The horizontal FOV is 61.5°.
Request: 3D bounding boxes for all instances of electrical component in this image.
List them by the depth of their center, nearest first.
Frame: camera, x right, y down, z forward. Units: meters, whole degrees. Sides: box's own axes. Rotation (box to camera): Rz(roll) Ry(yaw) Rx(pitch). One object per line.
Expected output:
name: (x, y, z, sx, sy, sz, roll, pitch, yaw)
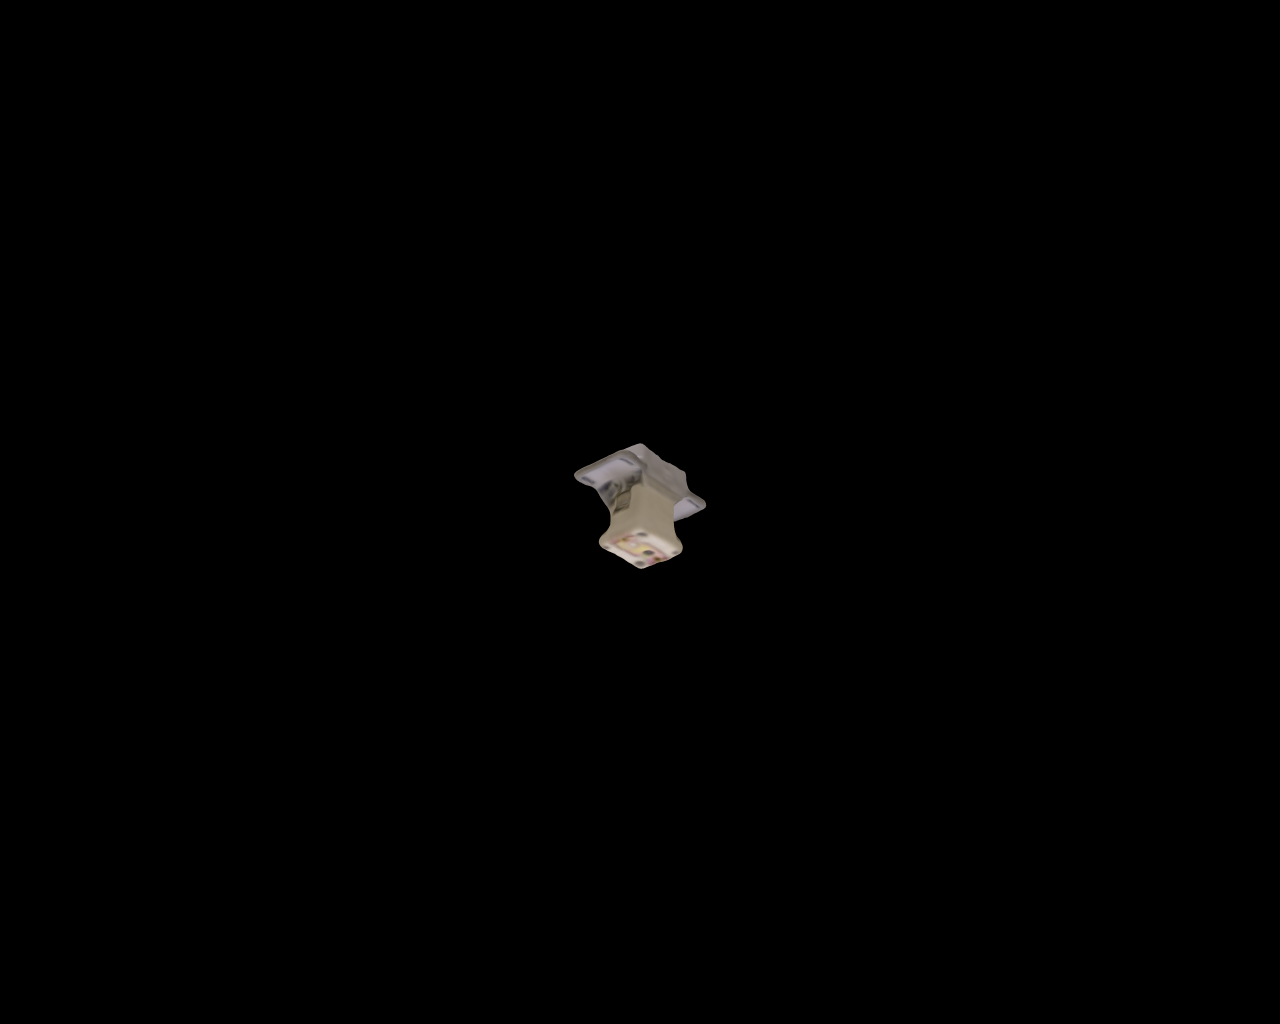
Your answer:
electrical component: (0.001, -0.003, 0.650, 0.042, 0.064, 0.081, -24, -38, 34)
